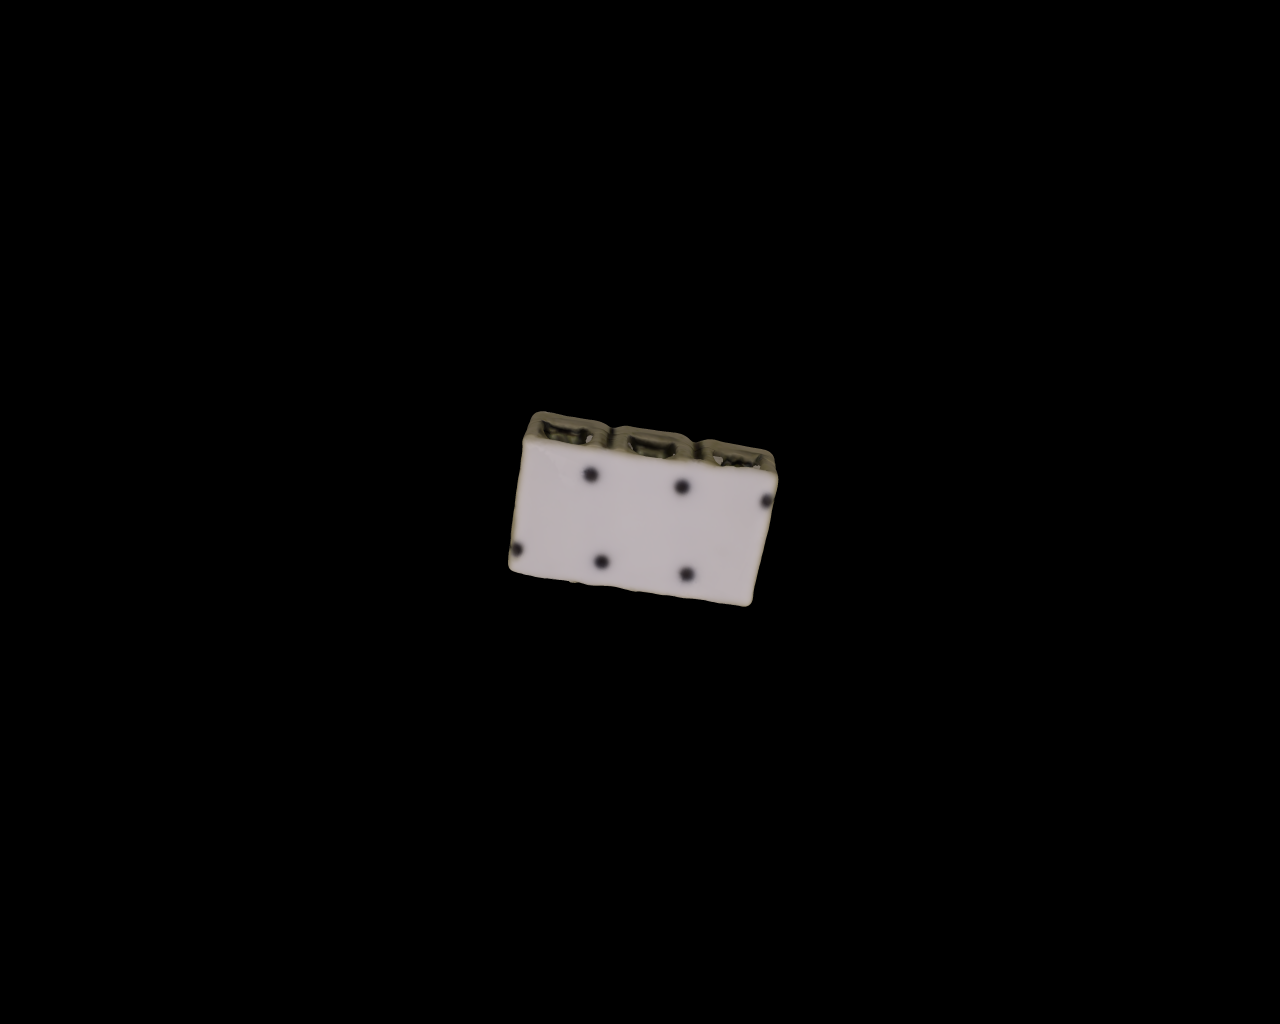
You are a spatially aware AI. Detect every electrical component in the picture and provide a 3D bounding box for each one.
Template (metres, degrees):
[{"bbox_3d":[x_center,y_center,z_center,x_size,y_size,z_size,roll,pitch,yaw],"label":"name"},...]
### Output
[{"bbox_3d":[0.001,-0.003,0.650,0.150,0.089,0.062,10,20,-3],"label":"electrical component"}]
